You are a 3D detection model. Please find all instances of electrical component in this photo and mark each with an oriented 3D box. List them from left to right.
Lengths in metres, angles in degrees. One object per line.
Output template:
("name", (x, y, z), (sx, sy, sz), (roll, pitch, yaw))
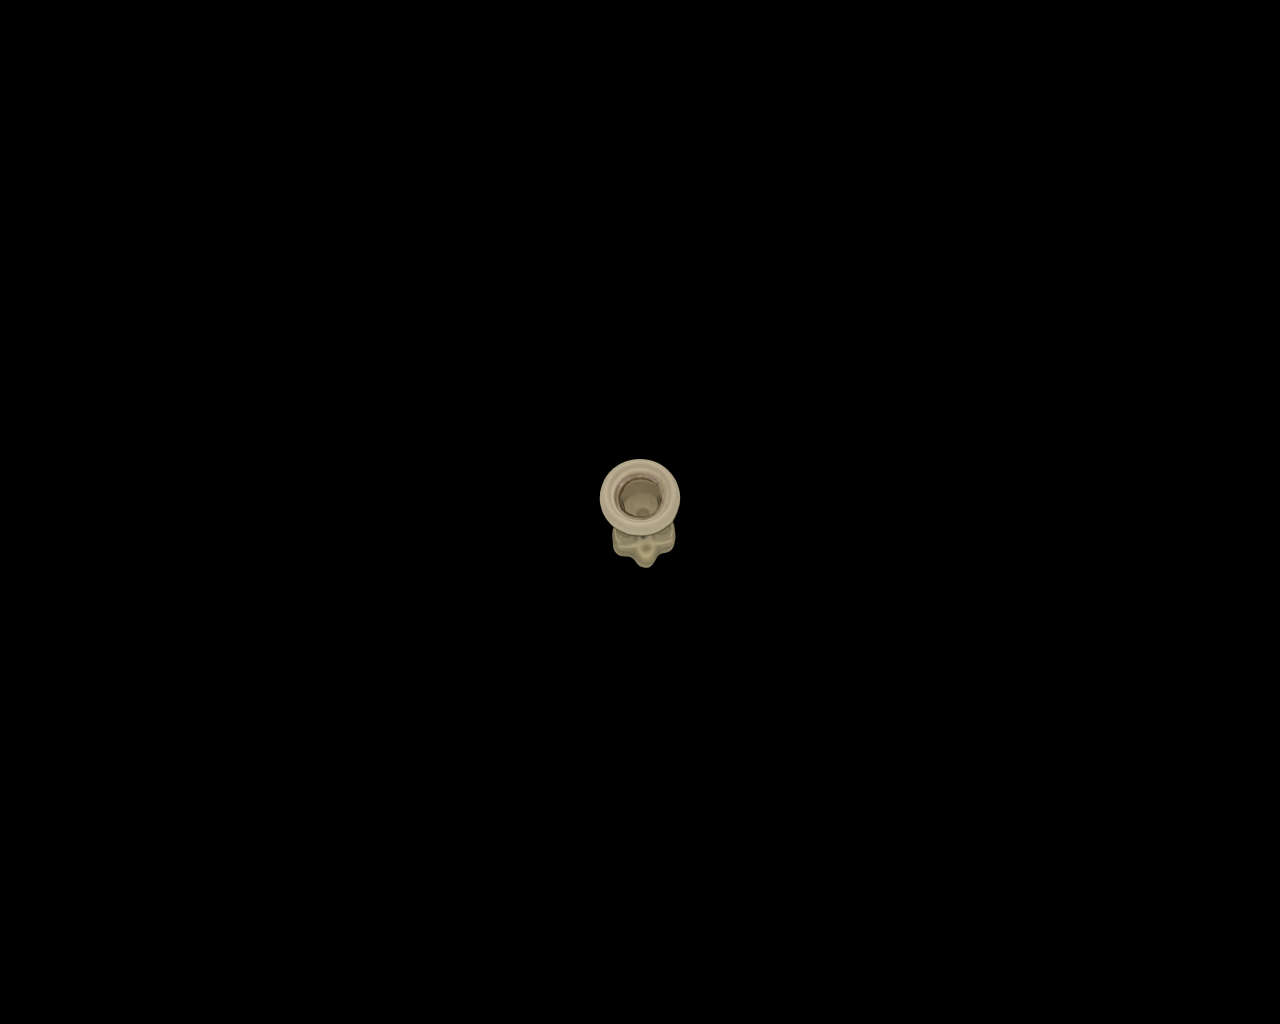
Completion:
("electrical component", (0.001, -0.003, 0.650), (0.048, 0.066, 0.055), (-7, -19, -2))
